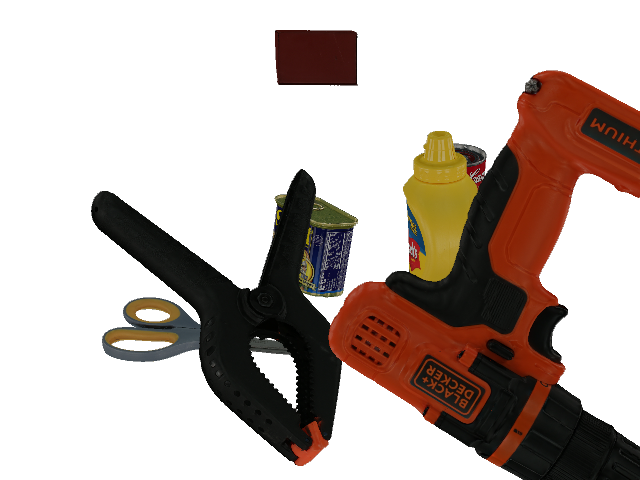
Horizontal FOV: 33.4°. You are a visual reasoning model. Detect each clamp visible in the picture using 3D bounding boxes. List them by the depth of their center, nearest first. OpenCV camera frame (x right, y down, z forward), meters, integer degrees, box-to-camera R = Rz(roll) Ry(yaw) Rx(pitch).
[{"bbox_3d":[-0.053,0.043,0.683,0.164,0.210,0.036,-3,-30,-28],"label":"clamp"}]

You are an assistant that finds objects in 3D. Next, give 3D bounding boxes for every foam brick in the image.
[{"bbox_3d":[-0.005,-0.177,1.033,0.078,0.051,0.053,0,13,-4],"label":"foam brick"}]

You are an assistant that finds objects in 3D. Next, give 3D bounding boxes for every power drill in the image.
[{"bbox_3d":[0.121,0.026,0.529,0.184,0.188,0.057,31,9,5],"label":"power drill"}]

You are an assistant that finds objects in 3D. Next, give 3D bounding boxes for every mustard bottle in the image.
[{"bbox_3d":[0.096,0.005,0.854,0.058,0.192,0.096,-3,25,1],"label":"mustard bottle"}]

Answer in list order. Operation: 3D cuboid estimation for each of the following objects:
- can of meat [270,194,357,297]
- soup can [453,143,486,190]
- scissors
[{"bbox_3d":[-0.011,0.005,1.138,0.057,0.084,0.102,-4,21,-34],"label":"can of meat"},{"bbox_3d":[0.159,-0.055,1.261,0.068,0.102,0.068,0,26,0],"label":"soup can"},{"bbox_3d":[-0.101,0.082,0.994,0.201,0.016,0.096,-2,33,-10],"label":"scissors"}]
